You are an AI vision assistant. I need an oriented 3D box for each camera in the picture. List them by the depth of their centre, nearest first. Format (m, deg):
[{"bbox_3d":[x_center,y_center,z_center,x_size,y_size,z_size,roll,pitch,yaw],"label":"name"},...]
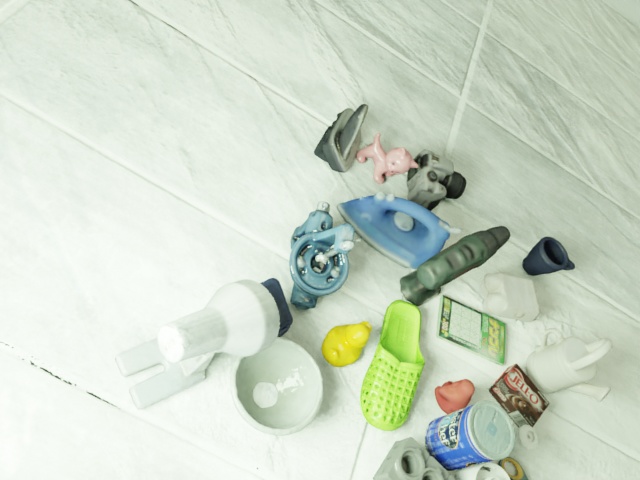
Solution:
[{"bbox_3d":[0.292,-0.142,1.398,0.137,0.100,0.143,19,55,-18],"label":"camera"}]

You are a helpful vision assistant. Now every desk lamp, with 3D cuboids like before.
[{"bbox_3d":[-0.187,0.160,0.889,0.204,0.213,0.118,-21,74,-36],"label":"desk lamp"}]

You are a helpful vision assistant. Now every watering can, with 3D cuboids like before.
[{"bbox_3d":[0.559,0.269,1.249,0.173,0.193,0.101,41,52,-2],"label":"watering can"}]

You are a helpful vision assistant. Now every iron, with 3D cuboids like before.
[{"bbox_3d":[0.175,-0.043,1.251,0.259,0.141,0.119,29,53,-11],"label":"iron"}]

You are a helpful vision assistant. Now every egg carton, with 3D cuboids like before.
[{"bbox_3d":[0.446,0.136,1.342,0.151,0.069,0.107,11,58,-23],"label":"egg carton"}]

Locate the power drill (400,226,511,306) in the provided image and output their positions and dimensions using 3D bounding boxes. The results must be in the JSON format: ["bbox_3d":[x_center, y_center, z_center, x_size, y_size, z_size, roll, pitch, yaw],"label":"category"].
[{"bbox_3d":[0.269,0.056,1.203,0.230,0.208,0.075,-24,76,-36],"label":"power drill"}]

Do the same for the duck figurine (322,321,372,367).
[{"bbox_3d":[0.057,0.191,1.087,0.105,0.086,0.077,-33,82,-38],"label":"duck figurine"}]

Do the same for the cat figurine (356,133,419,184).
[{"bbox_3d":[0.164,-0.196,1.348,0.128,0.117,0.067,49,52,4],"label":"cat figurine"}]

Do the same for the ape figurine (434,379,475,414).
[{"bbox_3d":[0.274,0.303,1.137,0.078,0.092,0.076,19,56,-18],"label":"ape figurine"}]

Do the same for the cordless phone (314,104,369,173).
[{"bbox_3d":[0.075,-0.254,1.289,0.094,0.184,0.148,29,53,-11],"label":"cordless phone"}]

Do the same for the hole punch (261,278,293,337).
[{"bbox_3d":[-0.104,0.134,1.027,0.109,0.091,0.101,-28,79,-37],"label":"hole punch"}]

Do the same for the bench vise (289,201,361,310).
[{"bbox_3d":[-0.001,0.004,1.077,0.122,0.219,0.207,1,63,-28],"label":"bench vise"}]

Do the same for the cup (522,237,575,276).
[{"bbox_3d":[0.567,0.056,1.439,0.118,0.094,0.092,28,53,-12],"label":"cup"}]

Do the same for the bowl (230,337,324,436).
[{"bbox_3d":[-0.083,0.255,0.980,0.168,0.074,0.167,14,57,-22],"label":"bowl"}]
